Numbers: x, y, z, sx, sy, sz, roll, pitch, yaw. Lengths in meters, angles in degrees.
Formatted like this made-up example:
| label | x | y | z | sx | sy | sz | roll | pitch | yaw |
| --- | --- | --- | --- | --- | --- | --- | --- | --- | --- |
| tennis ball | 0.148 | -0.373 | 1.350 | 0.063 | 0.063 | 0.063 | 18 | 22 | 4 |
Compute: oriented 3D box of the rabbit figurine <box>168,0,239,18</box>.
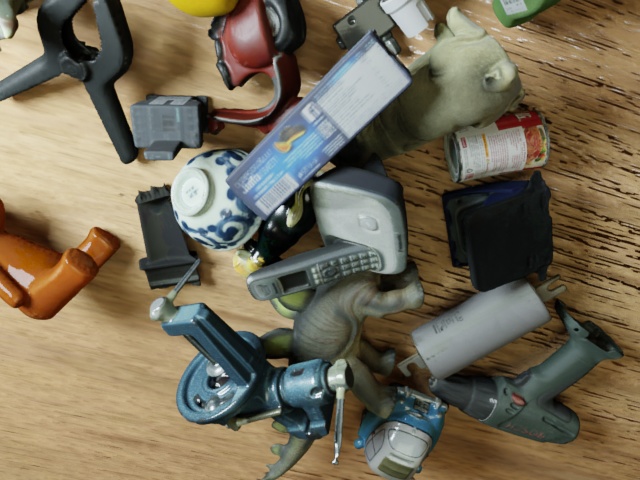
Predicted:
| label | x | y | z | sx | sy | sz | roll | pitch | yaw |
| --- | --- | --- | --- | --- | --- | --- | --- | --- | --- |
| rabbit figurine | -0.138 | -0.292 | 0.500 | 0.162 | 0.122 | 0.173 | -14 | 109 | 13 |

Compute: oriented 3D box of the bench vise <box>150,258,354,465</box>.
| label | x | y | z | sx | sy | sz | roll | pitch | yaw |
| --- | --- | --- | --- | --- | --- | --- | --- | --- | --- |
| bench vise | -0.087 | 0.142 | 0.597 | 0.224 | 0.129 | 0.240 | -9 | 130 | 34 |

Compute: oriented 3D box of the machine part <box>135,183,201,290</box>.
| label | x | y | z | sx | sy | sz | roll | pitch | yaw |
| --- | --- | --- | --- | --- | --- | --- | --- | --- | --- |
| machine part | -0.196 | 0.000 | 0.672 | 0.084 | 0.039 | 0.138 | -3 | 115 | 5 |

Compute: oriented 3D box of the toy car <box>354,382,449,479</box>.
| label | x | y | z | sx | sy | sz | roll | pitch | yaw |
| --- | --- | --- | --- | --- | --- | --- | --- | --- | --- |
| toy car | 0.113 | 0.277 | 0.746 | 0.109 | 0.103 | 0.161 | 23 | 134 | -1 |

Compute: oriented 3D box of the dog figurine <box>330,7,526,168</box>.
| label | x | y | z | sx | sy | sz | roll | pitch | yaw |
| --- | --- | --- | --- | --- | --- | --- | --- | --- | --- |
| dog figurine | 0.096 | -0.127 | 0.560 | 0.190 | 0.172 | 0.121 | -39 | 98 | 6 |

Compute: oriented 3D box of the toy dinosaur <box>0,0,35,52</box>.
| label | x | y | z | sx | sy | sz | roll | pitch | yaw |
| --- | --- | --- | --- | --- | --- | --- | --- | --- | --- |
| toy dinosaur | -0.346 | -0.366 | 0.474 | 0.192 | 0.131 | 0.404 | -19 | 106 | 6 |

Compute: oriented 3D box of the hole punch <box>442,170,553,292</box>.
| label | x | y | z | sx | sy | sz | roll | pitch | yaw |
| --- | --- | --- | --- | --- | --- | --- | --- | --- | --- |
| hole punch | 0.216 | -0.012 | 0.661 | 0.116 | 0.092 | 0.142 | -17 | 110 | -8 |

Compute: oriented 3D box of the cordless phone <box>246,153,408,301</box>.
| label | x | y | z | sx | sy | sz | roll | pitch | yaw |
| --- | --- | --- | --- | --- | --- | --- | --- | --- | --- |
| cordless phone | -0.001 | -0.002 | 0.574 | 0.184 | 0.089 | 0.146 | -20 | 144 | -2 |

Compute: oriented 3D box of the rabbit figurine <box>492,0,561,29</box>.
| label | x | y | z | sx | sy | sz | roll | pitch | yaw |
| --- | --- | --- | --- | --- | --- | --- | --- | --- | --- |
| rabbit figurine | 0.245 | -0.310 | 0.508 | 0.170 | 0.159 | 0.121 | -37 | 100 | -3 |

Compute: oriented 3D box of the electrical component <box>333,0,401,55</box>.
| label | x | y | z | sx | sy | sz | roll | pitch | yaw |
| --- | --- | --- | --- | --- | --- | --- | --- | --- | --- |
| electrical component | 0.046 | -0.233 | 0.589 | 0.063 | 0.021 | 0.094 | -33 | 111 | 12 |

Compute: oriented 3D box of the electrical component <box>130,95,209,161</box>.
| label | x | y | z | sx | sy | sz | roll | pitch | yaw |
| --- | --- | --- | --- | --- | --- | --- | --- | --- | --- |
| electrical component | -0.163 | -0.123 | 0.577 | 0.075 | 0.119 | 0.047 | 1 | 113 | 0 |

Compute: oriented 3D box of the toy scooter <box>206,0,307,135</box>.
| label | x | y | z | sx | sy | sz | roll | pitch | yaw |
| --- | --- | --- | --- | --- | --- | --- | --- | --- | --- |
| toy scooter | -0.073 | -0.174 | 0.582 | 0.135 | 0.075 | 0.183 | -7 | 108 | 20 |

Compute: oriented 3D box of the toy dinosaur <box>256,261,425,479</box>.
| label | x | y | z | sx | sy | sz | roll | pitch | yaw |
| --- | --- | --- | --- | --- | --- | --- | --- | --- | --- |
| toy dinosaur | 0.008 | 0.153 | 0.713 | 0.199 | 0.105 | 0.470 | 14 | 103 | 0 |

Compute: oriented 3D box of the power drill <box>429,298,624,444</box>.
| label | x | y | z | sx | sy | sz | roll | pitch | yaw |
| --- | --- | --- | --- | --- | --- | --- | --- | --- | --- |
| power drill | 0.296 | 0.185 | 0.746 | 0.232 | 0.086 | 0.207 | 30 | 105 | -13 |

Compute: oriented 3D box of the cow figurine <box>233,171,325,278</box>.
| label | x | y | z | sx | sy | sz | roll | pitch | yaw |
| --- | --- | --- | --- | --- | --- | --- | --- | --- | --- |
| cow figurine | -0.049 | -0.011 | 0.639 | 0.068 | 0.098 | 0.167 | 28 | 105 | -15 |

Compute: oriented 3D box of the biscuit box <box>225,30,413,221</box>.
| label | x | y | z | sx | sy | sz | roll | pitch | yaw |
| --- | --- | --- | --- | --- | --- | --- | --- | --- | --- |
| biscuit box | -0.004 | -0.109 | 0.526 | 0.202 | 0.063 | 0.059 | -40 | 105 | 22 |

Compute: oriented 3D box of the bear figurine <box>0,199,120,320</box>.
| label | x | y | z | sx | sy | sz | roll | pitch | yaw |
| --- | --- | --- | --- | --- | --- | --- | --- | --- | --- |
| bear figurine | -0.359 | -0.003 | 0.625 | 0.132 | 0.120 | 0.195 | -41 | 103 | 11 |

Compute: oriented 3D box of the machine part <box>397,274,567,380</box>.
| label | x | y | z | sx | sy | sz | roll | pitch | yaw |
| --- | --- | --- | --- | --- | --- | --- | --- | --- | --- |
| machine part | 0.211 | 0.114 | 0.713 | 0.243 | 0.079 | 0.079 | -31 | 111 | 12 |
